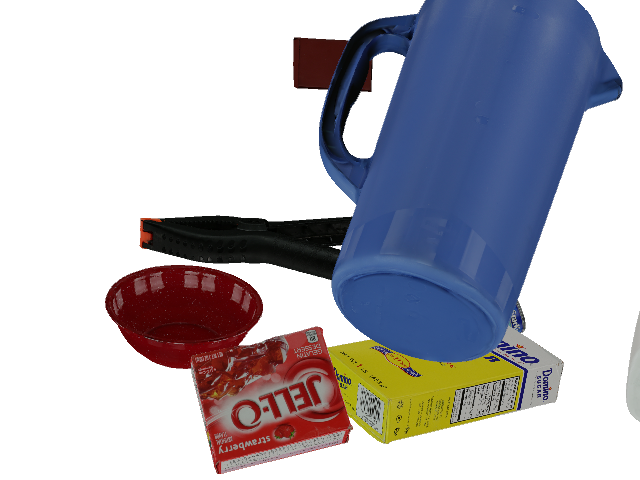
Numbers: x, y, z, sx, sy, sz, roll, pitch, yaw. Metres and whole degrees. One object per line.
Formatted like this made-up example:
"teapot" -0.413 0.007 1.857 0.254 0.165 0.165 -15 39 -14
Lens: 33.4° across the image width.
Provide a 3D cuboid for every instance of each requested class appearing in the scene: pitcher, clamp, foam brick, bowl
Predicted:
"pitcher" 0.083 -0.051 0.691 0.149 0.242 0.145 -17 -49 46
"clamp" -0.054 0.003 0.929 0.210 0.036 0.164 2 13 -4
"foam brick" 0.012 -0.180 1.092 0.078 0.051 0.053 2 11 -6
"bowl" -0.142 0.086 1.107 0.162 0.055 0.162 5 27 -3

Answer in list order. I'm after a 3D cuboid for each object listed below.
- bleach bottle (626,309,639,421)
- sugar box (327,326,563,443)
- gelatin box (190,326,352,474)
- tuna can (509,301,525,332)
"bleach bottle" 0.281 0.057 0.759 0.103 0.068 0.250 11 22 19
"sugar box" 0.098 0.108 0.857 0.175 0.048 0.093 -10 27 -31
"gelatin box" -0.032 0.101 0.680 0.089 0.073 0.030 -12 -28 -11
"tuna can" 0.197 0.074 1.217 0.033 0.086 0.086 -26 4 -8
